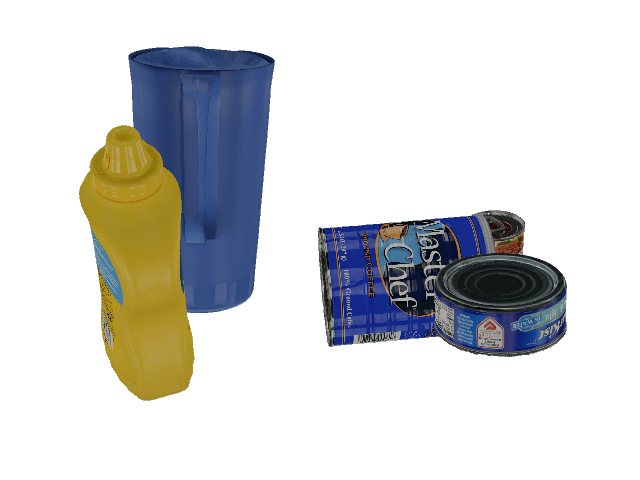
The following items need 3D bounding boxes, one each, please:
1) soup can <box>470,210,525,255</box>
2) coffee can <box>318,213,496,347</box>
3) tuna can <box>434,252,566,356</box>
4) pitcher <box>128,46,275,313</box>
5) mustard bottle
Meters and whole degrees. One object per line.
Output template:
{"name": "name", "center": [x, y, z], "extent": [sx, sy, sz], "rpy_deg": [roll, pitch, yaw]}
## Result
{"name": "soup can", "center": [0.199, 0.026, 1.220], "extent": [0.068, 0.102, 0.068], "rpy_deg": [-4, 29, 2]}
{"name": "coffee can", "center": [0.072, 0.034, 0.908], "extent": [0.140, 0.103, 0.103], "rpy_deg": [-5, 0, -2]}
{"name": "tuna can", "center": [0.116, 0.040, 0.692], "extent": [0.086, 0.034, 0.086], "rpy_deg": [-4, 24, 1]}
{"name": "pitcher", "center": [-0.114, -0.056, 1.002], "extent": [0.145, 0.243, 0.148], "rpy_deg": [17, 23, 37]}
{"name": "mustard bottle", "center": [-0.113, 0.007, 0.658], "extent": [0.058, 0.096, 0.192], "rpy_deg": [-13, -41, -14]}
